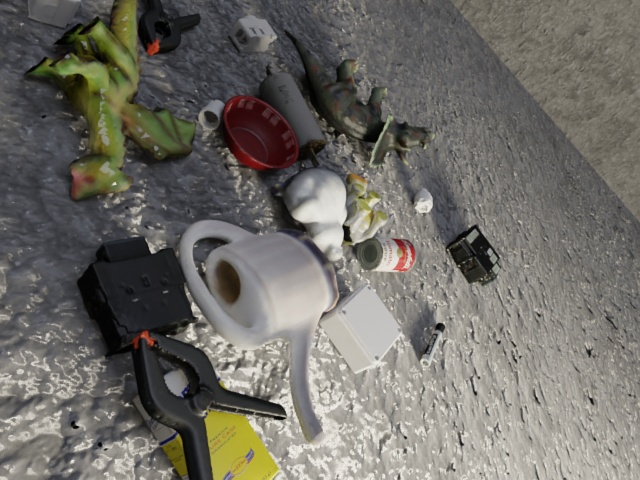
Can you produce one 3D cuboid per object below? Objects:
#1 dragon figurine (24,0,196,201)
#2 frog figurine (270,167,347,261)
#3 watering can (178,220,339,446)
[{"bbox_3d":[-0.290,-0.224,0.798,0.239,0.121,0.420,49,37,-32],"label":"dragon figurine"},{"bbox_3d":[0.003,-0.046,0.907,0.136,0.121,0.162,26,31,-57],"label":"frog figurine"},{"bbox_3d":[-0.056,0.098,0.731,0.226,0.102,0.351,-17,62,-49],"label":"watering can"}]
